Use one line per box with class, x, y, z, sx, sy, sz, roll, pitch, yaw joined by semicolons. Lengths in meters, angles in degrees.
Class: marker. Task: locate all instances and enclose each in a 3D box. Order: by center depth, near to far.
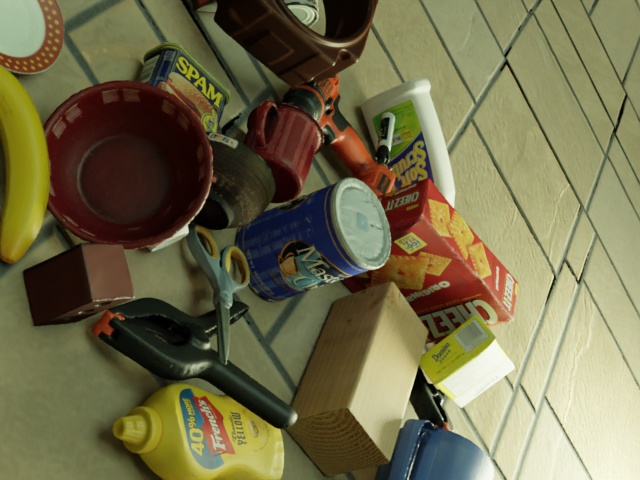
marker;0.085;-0.133;1.396;0.020;0.020;0.121;53;25;-23

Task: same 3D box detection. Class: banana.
banana;-0.273;-0.079;0.934;0.069;0.037;0.198;-17;84;-21

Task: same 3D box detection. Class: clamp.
clamp;-0.124;0.096;1.030;0.209;0.036;0.165;24;26;-34
clamp;0.136;0.201;1.327;0.120;0.039;0.171;45;16;-30

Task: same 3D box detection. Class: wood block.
wood block;0.045;0.155;1.217;0.090;0.090;0.206;53;36;-24

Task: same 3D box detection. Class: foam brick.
foam brick;-0.209;0.039;0.925;0.052;0.078;0.051;0;71;-55

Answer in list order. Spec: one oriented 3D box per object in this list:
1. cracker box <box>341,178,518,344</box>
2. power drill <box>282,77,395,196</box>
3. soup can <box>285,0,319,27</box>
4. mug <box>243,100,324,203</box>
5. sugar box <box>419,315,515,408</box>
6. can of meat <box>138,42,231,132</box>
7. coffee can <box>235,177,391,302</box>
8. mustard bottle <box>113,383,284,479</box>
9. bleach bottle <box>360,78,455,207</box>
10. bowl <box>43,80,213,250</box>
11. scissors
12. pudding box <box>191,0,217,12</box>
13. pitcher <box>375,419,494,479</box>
cracker box;0.120;0.036;1.321;0.213;0.164;0.072;46;41;-31
power drill;0.018;-0.117;1.344;0.187;0.057;0.184;58;30;-18
soup can;-0.039;-0.330;1.376;0.068;0.069;0.102;19;59;-50
mug;-0.052;-0.104;1.208;0.117;0.093;0.081;76;25;-48
sugar box;0.185;0.155;1.334;0.048;0.093;0.176;54;3;22
can of meat;-0.150;-0.143;1.127;0.102;0.058;0.084;43;44;-34
coffee can;-0.008;0.001;1.176;0.102;0.141;0.103;31;49;-44
mustard bottle;-0.116;0.183;0.998;0.191;0.058;0.096;18;49;-49
bleach bottle;0.144;-0.090;1.477;0.068;0.103;0.251;-18;87;-64
bowl;-0.182;-0.064;0.996;0.162;0.055;0.162;2;76;-9
scissors;-0.110;0.044;1.070;0.096;0.016;0.201;47;19;-13
pudding box;-0.119;-0.320;1.281;0.113;0.039;0.090;-18;89;-56
pitcher;0.100;0.327;1.170;0.149;0.145;0.242;34;45;-9
